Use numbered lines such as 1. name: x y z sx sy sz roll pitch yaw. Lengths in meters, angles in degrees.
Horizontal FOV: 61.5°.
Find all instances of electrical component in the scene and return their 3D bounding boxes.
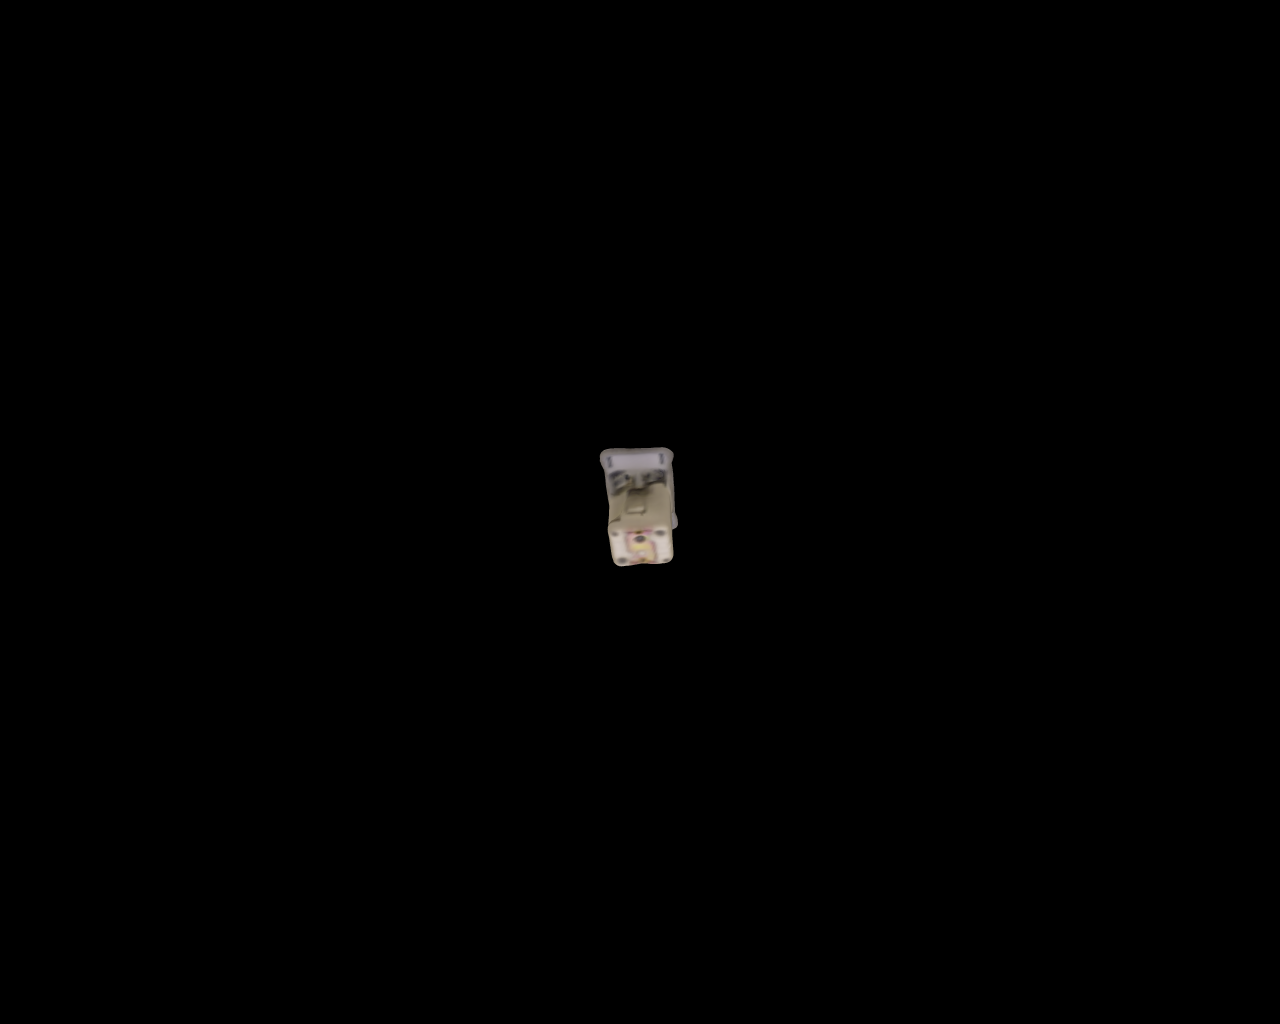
1. electrical component: 0.001 -0.003 0.650 0.042 0.064 0.080 -3 -37 4
